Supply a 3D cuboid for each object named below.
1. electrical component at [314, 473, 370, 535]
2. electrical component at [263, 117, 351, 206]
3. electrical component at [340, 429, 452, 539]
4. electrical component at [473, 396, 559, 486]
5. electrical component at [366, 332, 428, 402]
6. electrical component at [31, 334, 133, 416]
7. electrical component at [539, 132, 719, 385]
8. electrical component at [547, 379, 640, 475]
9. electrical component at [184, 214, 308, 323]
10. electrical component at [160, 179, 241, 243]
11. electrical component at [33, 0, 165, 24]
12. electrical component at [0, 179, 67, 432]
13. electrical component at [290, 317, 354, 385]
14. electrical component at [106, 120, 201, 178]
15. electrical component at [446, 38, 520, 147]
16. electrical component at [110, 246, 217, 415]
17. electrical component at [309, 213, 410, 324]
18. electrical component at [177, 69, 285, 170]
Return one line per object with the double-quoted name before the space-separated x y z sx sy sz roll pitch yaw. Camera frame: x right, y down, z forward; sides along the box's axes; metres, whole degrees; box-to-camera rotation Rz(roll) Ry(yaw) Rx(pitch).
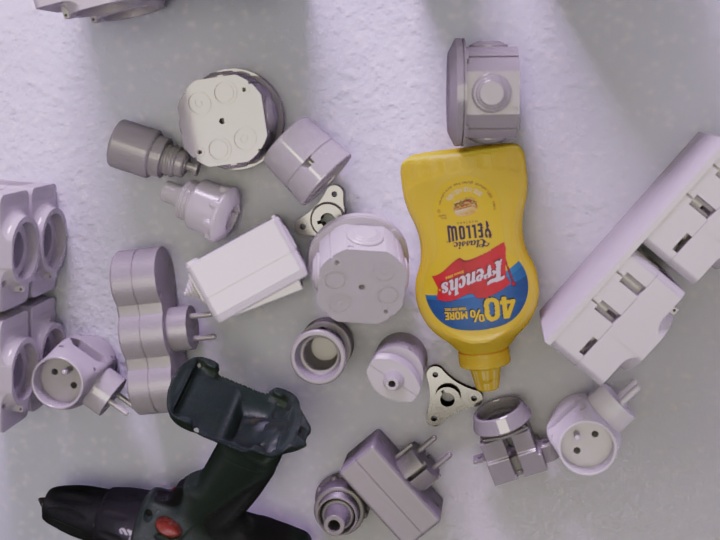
"electrical component" -0.017 0.198 0.885 0.048 0.062 0.048 1 99 6
"electrical component" -0.042 -0.086 0.845 0.047 0.055 0.055 44 102 2
"electrical component" 0.040 0.166 0.880 0.076 0.047 0.083 -41 92 12
"electrical component" 0.120 0.135 0.866 0.066 0.048 0.055 -19 104 10
"electrical component" 0.029 0.079 0.849 0.043 0.081 0.043 1 100 7
"electrical component" -0.220 0.093 0.886 0.079 0.077 0.043 35 102 1
"electrical component" 0.219 -0.009 0.797 0.060 0.105 0.186 40 102 -1
"electrical component" 0.187 0.114 0.837 0.043 0.077 0.079 44 102 -1
"electrical component" -0.092 0.004 0.854 0.096 0.061 0.061 -29 95 -1
"electrical component" -0.130 -0.053 0.867 0.062 0.048 0.048 22 102 10
"electrical component" -0.143 -0.235 0.805 0.186 0.105 0.060 -12 98 9
"electrical component" -0.287 0.026 0.869 0.060 0.105 0.186 5 100 7
"electrical component" -0.030 0.064 0.867 0.045 0.055 0.045 1 100 7
"electrical component" -0.167 -0.093 0.866 0.078 0.040 0.040 18 102 4
"electrical component" 0.091 -0.133 0.806 0.051 0.080 0.080 0 100 2
"electrical component" -0.155 0.049 0.883 0.074 0.052 0.138 -6 99 8
"electrical component" 0.000 0.000 0.844 0.080 0.051 0.080 -2 122 -3
"electrical component" -0.103 -0.118 0.848 0.080 0.051 0.080 1 100 7
